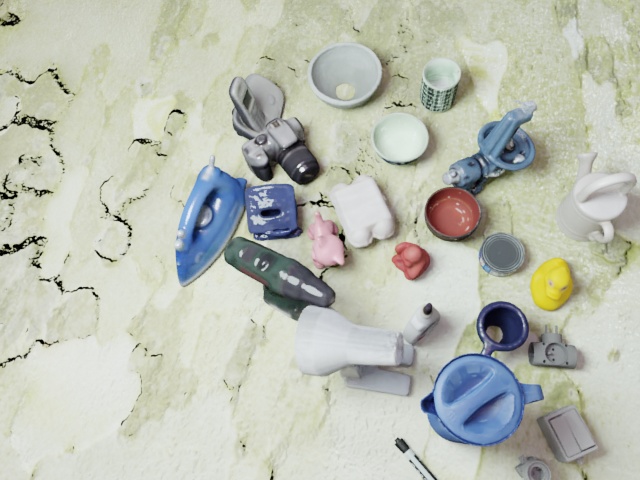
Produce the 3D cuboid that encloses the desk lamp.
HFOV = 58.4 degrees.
[{"bbox_3d":[0.066,0.194,1.003,0.203,0.214,0.118,7,70,7],"label":"desk lamp"}]

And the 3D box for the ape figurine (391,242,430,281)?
[{"bbox_3d":[0.179,0.036,1.120,0.076,0.092,0.078,-1,69,4],"label":"ape figurine"}]

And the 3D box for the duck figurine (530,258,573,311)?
[{"bbox_3d":[0.448,0.076,1.087,0.077,0.086,0.105,20,72,12],"label":"duck figurine"}]

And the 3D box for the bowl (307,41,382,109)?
[{"bbox_3d":[0.056,-0.358,1.290,0.167,0.075,0.167,-1,69,4],"label":"bowl"}]

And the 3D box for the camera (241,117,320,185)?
[{"bbox_3d":[-0.076,-0.180,1.218,0.143,0.101,0.136,-35,70,-9],"label":"camera"}]

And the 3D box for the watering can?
[{"bbox_3d":[0.521,-0.084,1.085,0.101,0.194,0.172,-28,69,-6],"label":"watering can"}]

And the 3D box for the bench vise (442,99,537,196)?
[{"bbox_3d":[0.345,-0.170,1.118,0.121,0.220,0.207,40,77,17],"label":"bench vise"}]

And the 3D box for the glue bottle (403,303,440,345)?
[{"bbox_3d":[0.187,0.142,1.035,0.078,0.173,0.037,-43,71,-11],"label":"glue bottle"}]

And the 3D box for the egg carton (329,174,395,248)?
[{"bbox_3d":[0.087,-0.060,1.176,0.107,0.069,0.150,-22,69,-4],"label":"egg carton"}]

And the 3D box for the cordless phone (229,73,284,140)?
[{"bbox_3d":[-0.143,-0.309,1.227,0.094,0.185,0.147,8,70,8],"label":"cordless phone"}]

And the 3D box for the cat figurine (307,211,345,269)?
[{"bbox_3d":[0.010,0.004,1.132,0.067,0.118,0.127,-14,69,-1],"label":"cat figurine"}]

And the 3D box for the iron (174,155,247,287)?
[{"bbox_3d":[-0.244,-0.042,1.156,0.118,0.141,0.258,16,71,11],"label":"iron"}]

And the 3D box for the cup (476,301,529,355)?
[{"bbox_3d":[0.321,0.178,1.053,0.091,0.095,0.118,31,74,15],"label":"cup"}]

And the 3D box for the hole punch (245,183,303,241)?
[{"bbox_3d":[-0.096,-0.057,1.178,0.108,0.091,0.101,-6,69,2],"label":"hole punch"}]

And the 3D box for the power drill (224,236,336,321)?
[{"bbox_3d":[-0.065,0.080,1.060,0.229,0.208,0.076,28,74,14],"label":"power drill"}]
